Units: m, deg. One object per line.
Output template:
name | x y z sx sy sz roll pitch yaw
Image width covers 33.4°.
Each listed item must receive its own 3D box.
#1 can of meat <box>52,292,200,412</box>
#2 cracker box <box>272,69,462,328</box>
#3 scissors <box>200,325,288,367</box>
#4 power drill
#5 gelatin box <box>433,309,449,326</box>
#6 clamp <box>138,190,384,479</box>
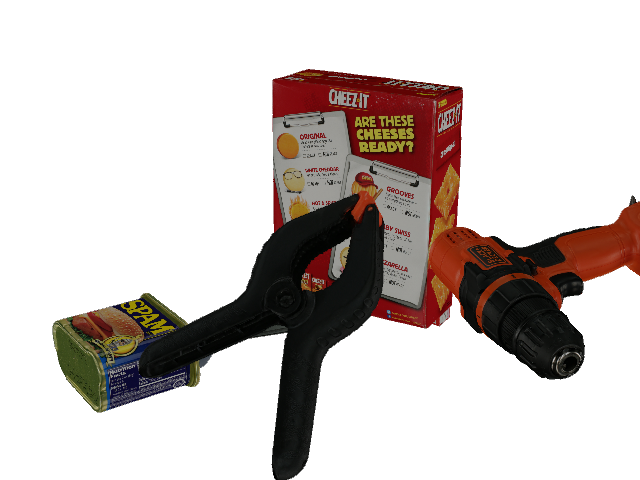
can of meat | -0.158 0.089 0.859 0.083 0.057 0.102 -15 26 -31
cracker box | 0.042 -0.042 0.985 0.164 0.214 0.072 12 23 27
scissors | -0.103 0.116 1.185 0.201 0.016 0.096 3 26 -17
power drill | 0.193 0.029 0.770 0.187 0.057 0.184 -10 28 -16
gelatin box | 0.127 0.057 1.357 0.073 0.089 0.030 17 34 35
clamp | -0.012 0.051 0.620 0.120 0.171 0.039 42 -5 20
